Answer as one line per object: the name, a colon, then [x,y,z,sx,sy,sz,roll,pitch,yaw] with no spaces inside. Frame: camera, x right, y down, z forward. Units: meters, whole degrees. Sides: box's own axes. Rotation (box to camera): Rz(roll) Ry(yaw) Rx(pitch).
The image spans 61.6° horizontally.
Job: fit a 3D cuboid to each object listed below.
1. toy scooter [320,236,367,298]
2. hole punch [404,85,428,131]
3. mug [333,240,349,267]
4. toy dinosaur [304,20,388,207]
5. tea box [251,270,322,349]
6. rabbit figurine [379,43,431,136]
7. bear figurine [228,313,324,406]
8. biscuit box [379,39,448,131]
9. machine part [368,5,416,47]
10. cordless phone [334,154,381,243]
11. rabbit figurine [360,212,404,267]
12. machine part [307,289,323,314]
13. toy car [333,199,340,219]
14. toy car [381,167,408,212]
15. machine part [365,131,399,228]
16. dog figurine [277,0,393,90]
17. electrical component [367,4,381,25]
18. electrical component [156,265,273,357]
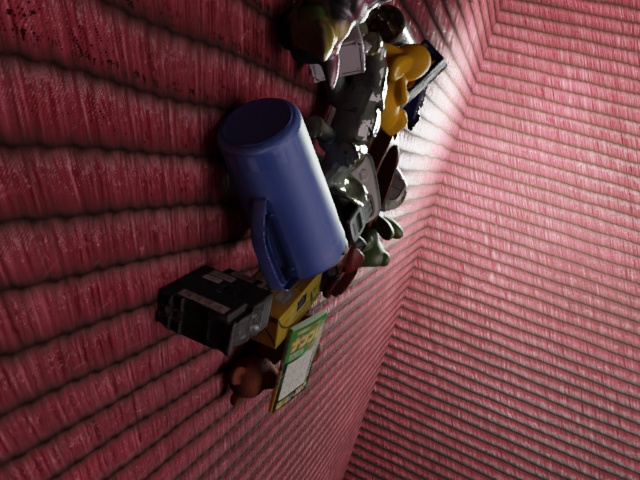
toy scooter: [0.042,0.059,1.141,0.135,0.075,0.183,-56,168,-10]
hole punch: [0.173,-0.324,1.206,0.092,0.116,0.142,-21,128,-58]
mug: [-0.004,-0.001,1.009,0.107,0.110,0.081,40,78,-33]
toy dinosaur: [0.055,-0.218,0.926,0.192,0.131,0.404,32,78,-76]
tea box: [-0.075,0.101,0.935,0.169,0.098,0.068,-43,148,-53]
rabbit figurine: [0.136,-0.314,1.036,0.173,0.122,0.162,-43,151,8]
bear figurine: [-0.084,0.222,1.001,0.196,0.132,0.120,-59,159,-50]
biscuit box: [0.171,-0.320,1.130,0.202,0.063,0.059,-43,168,17]
machine part: [0.148,-0.406,1.086,0.243,0.079,0.079,-8,117,-71]
cordless phone: [0.059,-0.083,1.051,0.184,0.089,0.146,-61,142,-63]
rabbit figurine: [0.122,-0.019,1.366,0.121,0.159,0.170,-15,109,-58]
machine part: [-0.027,0.126,1.172,0.139,0.039,0.084,-52,145,-46]
toy car: [-0.002,-0.003,1.124,0.202,0.053,0.089,-65,159,-10]
toy car: [0.187,-0.137,1.474,0.109,0.103,0.161,72,39,-63]
machine part: [0.110,-0.147,1.251,0.201,0.087,0.200,-63,161,-18]
dog figurine: [0.044,-0.315,0.713,0.108,0.192,0.219,60,37,-76]
electrical component: [0.085,-0.420,0.939,0.102,0.045,0.078,-63,-170,-12]
electrical component: [-0.131,0.087,0.714,0.134,0.115,0.058,-30,139,-62]
